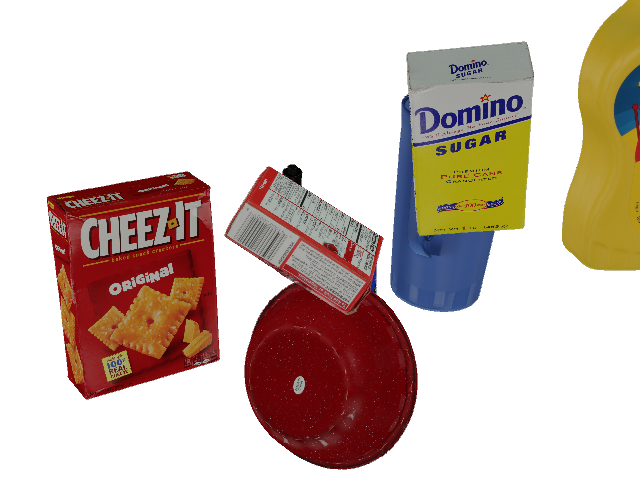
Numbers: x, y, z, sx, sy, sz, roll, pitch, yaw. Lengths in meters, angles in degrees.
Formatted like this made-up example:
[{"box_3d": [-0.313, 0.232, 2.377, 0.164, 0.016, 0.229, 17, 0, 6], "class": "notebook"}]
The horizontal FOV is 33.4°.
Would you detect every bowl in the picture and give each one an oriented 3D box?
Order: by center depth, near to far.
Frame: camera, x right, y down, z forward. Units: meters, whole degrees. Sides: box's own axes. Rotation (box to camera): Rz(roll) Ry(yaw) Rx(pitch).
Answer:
[{"box_3d": [-0.005, 0.111, 0.863, 0.162, 0.162, 0.055, 0, 3, 30], "class": "bowl"}]

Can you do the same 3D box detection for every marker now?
[{"box_3d": [-0.026, -0.022, 1.044, 0.020, 0.121, 0.020, -1, 37, 0], "class": "marker"}]

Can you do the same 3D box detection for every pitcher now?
[{"box_3d": [0.141, -0.041, 1.220, 0.149, 0.243, 0.145, -4, 27, -20], "class": "pitcher"}]

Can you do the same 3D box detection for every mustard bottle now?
[{"box_3d": [0.194, -0.079, 0.611, 0.096, 0.192, 0.058, -8, 29, -13], "class": "mustard bottle"}]

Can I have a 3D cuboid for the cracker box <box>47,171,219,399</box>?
[{"box_3d": [-0.197, 0.047, 1.155, 0.163, 0.214, 0.072, -13, 24, -29], "class": "cracker box"}]

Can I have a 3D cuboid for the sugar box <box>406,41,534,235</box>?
[{"box_3d": [0.118, -0.075, 0.850, 0.093, 0.048, 0.176, -5, -36, 5], "class": "sugar box"}]

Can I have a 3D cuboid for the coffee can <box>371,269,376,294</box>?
[{"box_3d": [0.030, 0.080, 1.519, 0.103, 0.140, 0.103, -1, 21, 0], "class": "coffee can"}]

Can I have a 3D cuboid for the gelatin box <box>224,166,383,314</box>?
[{"box_3d": [-0.008, -0.001, 0.642, 0.089, 0.030, 0.073, 33, 21, -5], "class": "gelatin box"}]
